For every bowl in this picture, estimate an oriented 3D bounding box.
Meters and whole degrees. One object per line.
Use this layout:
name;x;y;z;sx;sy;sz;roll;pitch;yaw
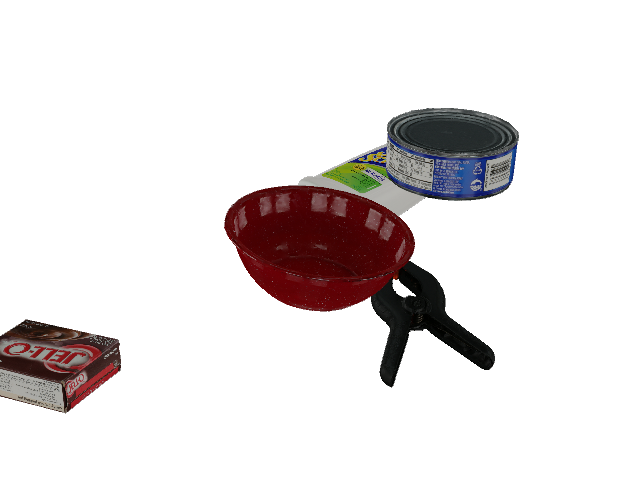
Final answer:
bowl;-0.003;0.013;0.907;0.162;0.055;0.162;6;29;-4

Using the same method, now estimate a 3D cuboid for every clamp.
clamp;0.110;0.080;1.118;0.120;0.171;0.039;2;-44;-12

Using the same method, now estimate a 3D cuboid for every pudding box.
pudding box;-0.258;0.116;1.001;0.114;0.039;0.089;7;22;23

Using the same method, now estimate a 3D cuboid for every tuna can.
tuna can;0.086;-0.057;0.702;0.086;0.034;0.086;1;26;-1

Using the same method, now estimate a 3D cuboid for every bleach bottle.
bleach bottle;0.093;-0.084;1.301;0.103;0.068;0.250;28;46;35
